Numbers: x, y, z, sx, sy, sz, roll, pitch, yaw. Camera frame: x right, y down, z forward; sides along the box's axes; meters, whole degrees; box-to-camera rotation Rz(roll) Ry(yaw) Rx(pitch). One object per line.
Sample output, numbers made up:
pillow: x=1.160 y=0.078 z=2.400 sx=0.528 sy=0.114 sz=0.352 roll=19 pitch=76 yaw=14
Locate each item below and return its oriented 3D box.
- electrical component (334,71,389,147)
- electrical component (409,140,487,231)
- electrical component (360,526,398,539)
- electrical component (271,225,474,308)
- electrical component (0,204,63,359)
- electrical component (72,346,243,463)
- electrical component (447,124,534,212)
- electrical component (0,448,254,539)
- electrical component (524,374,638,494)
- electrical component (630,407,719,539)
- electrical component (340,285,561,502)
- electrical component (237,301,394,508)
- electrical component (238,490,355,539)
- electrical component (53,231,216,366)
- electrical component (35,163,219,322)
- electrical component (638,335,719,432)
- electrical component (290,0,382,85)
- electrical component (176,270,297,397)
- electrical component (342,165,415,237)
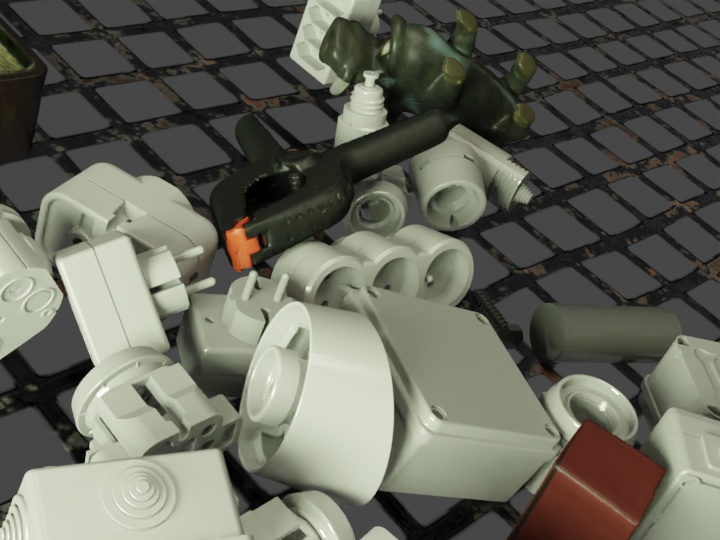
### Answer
electrical component: x=0.003 y=-0.114 z=0.829 sx=0.040 sy=0.078 sz=0.040 roll=8 pitch=27 yaw=-4
electrical component: x=0.067 y=-0.063 z=0.814 sx=0.055 sy=0.055 sz=0.047 roll=10 pitch=42 yaw=-18
electrical component: x=0.036 y=0.191 z=0.445 sx=0.150 sy=0.089 sz=0.062 roll=38 pitch=38 yaw=19
electrical component: x=0.000 y=0.000 z=0.702 sx=0.138 sy=0.052 sz=0.074 roll=-10 pitch=23 yaw=-37
electrical component: x=-0.199 y=0.009 z=0.557 sx=0.080 sy=0.080 sz=0.051 roll=-21 pitch=60 yaw=-44
electrical component: x=-0.108 y=0.076 z=0.540 sx=0.078 sy=0.058 sz=0.057 roll=-23 pitch=57 yaw=-37
electrical component: x=0.102 y=-0.077 z=0.860 sx=0.081 sy=0.043 sz=0.043 roll=34 pitch=37 yaw=15
electrical component: x=-0.103 y=0.118 z=0.456 sx=0.100 sy=0.099 sz=0.048 roll=-1 pitch=55 yaw=-30
electrical component: x=0.129 y=0.100 z=0.639 sx=0.058 sy=0.057 sz=0.078 roll=12 pitch=38 yaw=-15
electrical component: x=0.191 y=0.122 z=0.611 sx=0.062 sy=0.096 sz=0.061 roll=18 pitch=36 yaw=-7
electrical component: x=0.042 y=0.071 z=0.610 sx=0.109 sy=0.056 sz=0.108 roll=15 pitch=34 yaw=-39
electrical component: x=-0.022 y=0.067 z=0.556 sx=0.064 sy=0.099 sz=0.099 roll=18 pitch=35 yaw=-22
electrical component: x=-0.036 y=0.136 z=0.514 sx=0.055 sy=0.048 sz=0.066 roll=-25 pitch=57 yaw=-37
electrical component: x=-0.117 y=0.010 z=0.582 sx=0.077 sy=0.065 sz=0.047 roll=-21 pitch=12 yaw=-16
electrical component: x=-0.137 y=-0.020 z=0.647 sx=0.095 sy=0.053 sz=0.059 roll=30 pitch=36 yaw=9
electrical component: x=0.251 y=0.097 z=0.709 sx=0.113 sy=0.057 sz=0.078 roll=12 pitch=38 yaw=-16
electrical component: x=-0.009 y=-0.213 z=0.937 sx=0.047 sy=0.083 sz=0.076 roll=42 pitch=40 yaw=24
electrical component: x=-0.061 y=0.030 z=0.607 sx=0.066 sy=0.076 sz=0.047 roll=4 pitch=40 yaw=-25
electrical component: x=0.008 y=-0.051 z=0.775 sx=0.066 sy=0.048 sz=0.055 roll=12 pitch=30 yaw=-15
